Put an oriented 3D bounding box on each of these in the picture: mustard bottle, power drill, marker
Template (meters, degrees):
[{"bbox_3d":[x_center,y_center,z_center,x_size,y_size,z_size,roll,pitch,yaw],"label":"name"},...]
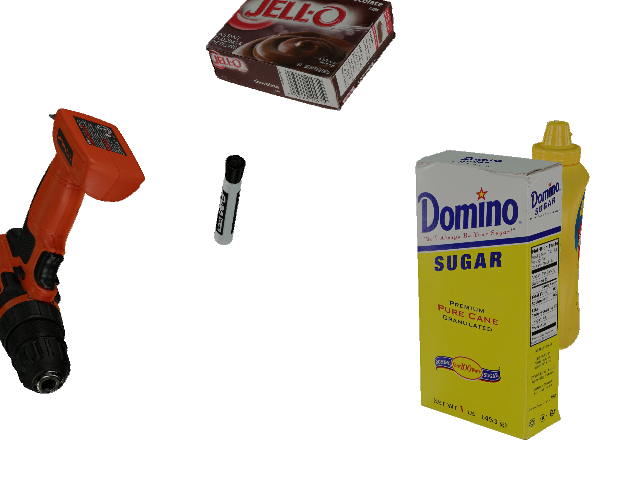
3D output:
[{"bbox_3d":[0.202,-0.009,0.932,0.058,0.192,0.096,3,18,11],"label":"mustard bottle"},{"bbox_3d":[-0.209,0.004,0.850,0.057,0.188,0.185,17,25,-39],"label":"power drill"},{"bbox_3d":[-0.089,-0.039,1.040,0.020,0.020,0.121,0,-38,-13],"label":"marker"}]

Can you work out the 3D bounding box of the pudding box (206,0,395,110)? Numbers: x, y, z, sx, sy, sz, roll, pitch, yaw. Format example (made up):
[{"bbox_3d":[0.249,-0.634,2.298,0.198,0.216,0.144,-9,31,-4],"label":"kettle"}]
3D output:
[{"bbox_3d":[-0.014,-0.149,0.795,0.114,0.090,0.039,20,-32,25],"label":"pudding box"}]

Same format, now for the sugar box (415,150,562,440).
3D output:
[{"bbox_3d":[0.109,0.033,0.702,0.048,0.176,0.094,-19,21,-41],"label":"sugar box"}]
